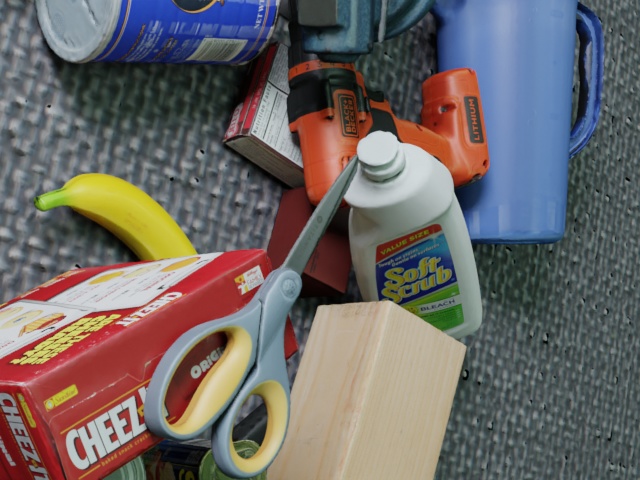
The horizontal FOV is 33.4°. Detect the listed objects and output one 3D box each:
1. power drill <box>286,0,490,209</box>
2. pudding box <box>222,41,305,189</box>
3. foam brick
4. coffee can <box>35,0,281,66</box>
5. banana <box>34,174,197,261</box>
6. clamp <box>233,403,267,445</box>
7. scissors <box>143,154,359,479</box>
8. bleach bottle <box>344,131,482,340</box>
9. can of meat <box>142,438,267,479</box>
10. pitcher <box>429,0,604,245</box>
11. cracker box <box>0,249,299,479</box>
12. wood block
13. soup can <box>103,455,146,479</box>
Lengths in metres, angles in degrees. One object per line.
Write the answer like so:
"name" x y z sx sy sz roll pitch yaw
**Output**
"power drill" 0.052 -0.113 0.870 0.187 0.057 0.184 1 80 -40
"pudding box" -0.018 -0.094 0.869 0.113 0.039 0.090 32 65 -33
"foam brick" -0.006 0.001 0.862 0.052 0.051 0.078 29 67 -34
"coffee can" -0.113 -0.175 0.748 0.140 0.103 0.103 -7 91 -42
"banana" -0.121 0.016 0.768 0.197 0.037 0.069 49 63 -28
"clamp" 0.003 0.159 0.864 0.209 0.036 0.164 13 77 -40
"scissors" -0.016 0.046 0.582 0.201 0.016 0.096 -45 118 -35
"bleach bottle" 0.061 0.002 0.811 0.250 0.102 0.068 63 19 -57
"can of meat" -0.083 0.190 0.752 0.057 0.084 0.102 -2 88 -42
"pitcher" 0.181 -0.117 0.989 0.144 0.149 0.243 2 88 -69
"cracker box" -0.143 0.073 0.622 0.163 0.214 0.072 -30 106 -40
"wood block" 0.027 0.159 0.799 0.090 0.090 0.206 31 66 -33
"soup can" -0.164 0.149 0.671 0.068 0.102 0.068 5 83 -42
